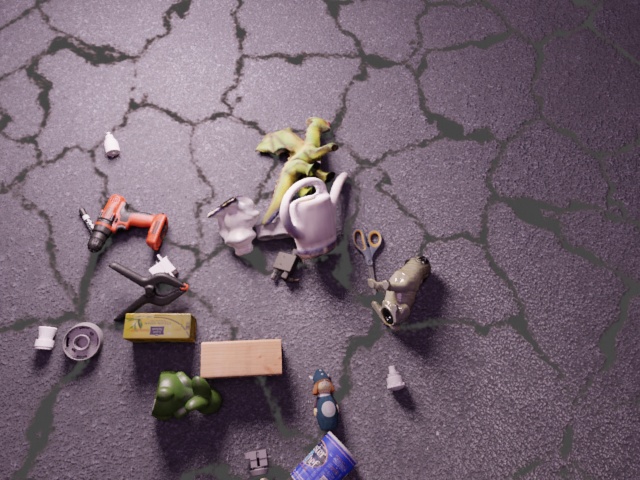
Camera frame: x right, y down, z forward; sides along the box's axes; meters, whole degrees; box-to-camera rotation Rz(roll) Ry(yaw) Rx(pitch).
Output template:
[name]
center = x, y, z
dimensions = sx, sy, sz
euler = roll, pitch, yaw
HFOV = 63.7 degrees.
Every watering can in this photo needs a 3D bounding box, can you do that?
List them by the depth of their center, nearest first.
[watering can]
center = 0.005, -0.075, 1.483
dimensions = 0.104, 0.222, 0.352
euler = -1, 15, 35

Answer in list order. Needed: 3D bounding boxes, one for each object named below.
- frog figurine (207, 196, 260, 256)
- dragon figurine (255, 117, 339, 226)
[frog figurine]
center = -0.229, -0.043, 1.483
dimensions = 0.137, 0.158, 0.124
euler = -31, 12, 11
[dragon figurine]
center = -0.096, -0.240, 1.576
dimensions = 0.245, 0.415, 0.119
euler = 37, -22, 28
